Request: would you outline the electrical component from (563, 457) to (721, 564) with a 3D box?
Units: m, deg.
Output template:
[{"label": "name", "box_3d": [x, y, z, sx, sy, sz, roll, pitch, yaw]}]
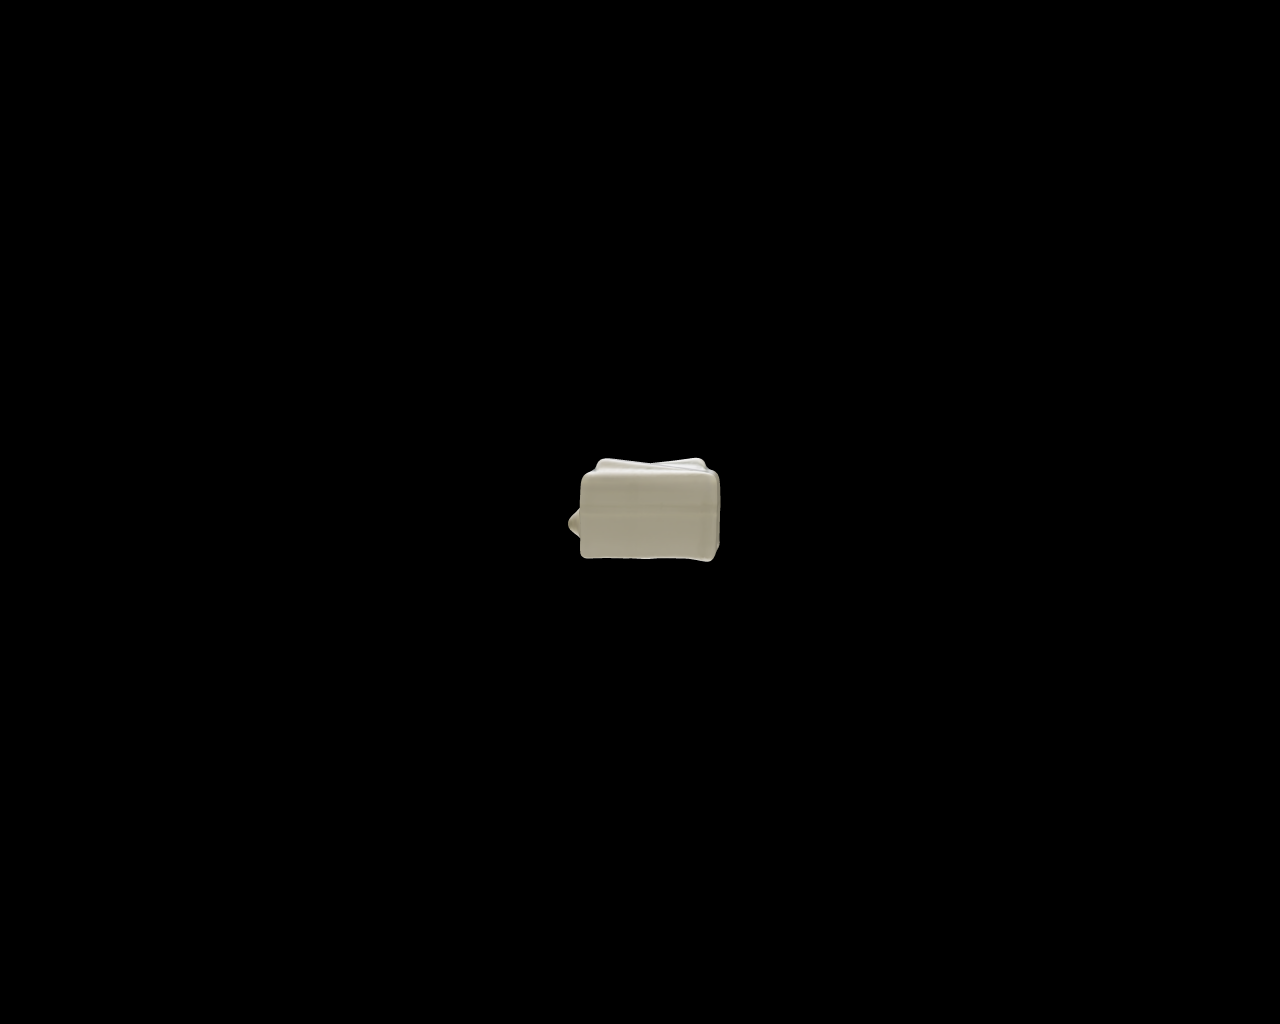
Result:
[{"label": "electrical component", "box_3d": [0.001, -0.003, 0.650, 0.096, 0.061, 0.062, 0, 4, 7]}]
